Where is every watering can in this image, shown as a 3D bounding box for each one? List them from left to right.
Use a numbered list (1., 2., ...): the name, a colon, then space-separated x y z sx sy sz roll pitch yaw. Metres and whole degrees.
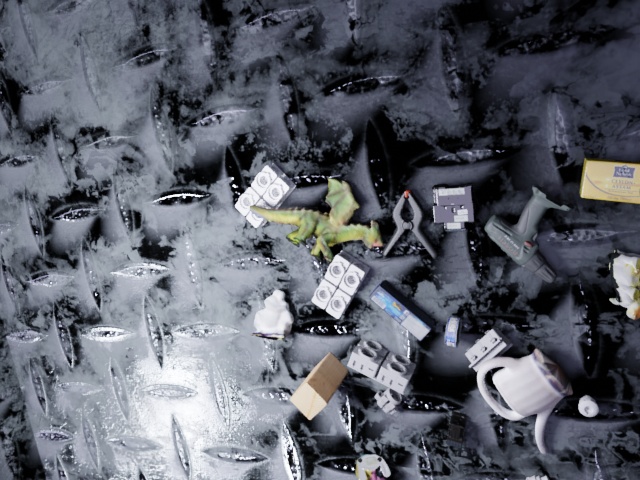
1. watering can: 0.600 0.441 1.439 0.222 0.106 0.346 -39 100 23

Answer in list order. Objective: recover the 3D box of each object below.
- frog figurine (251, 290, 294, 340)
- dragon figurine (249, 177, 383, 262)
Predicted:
1. frog figurine: -0.154 0.251 1.729 0.137 0.121 0.162 -7 64 33
2. dragon figurine: 0.005 -0.079 1.563 0.412 0.121 0.244 34 82 12
